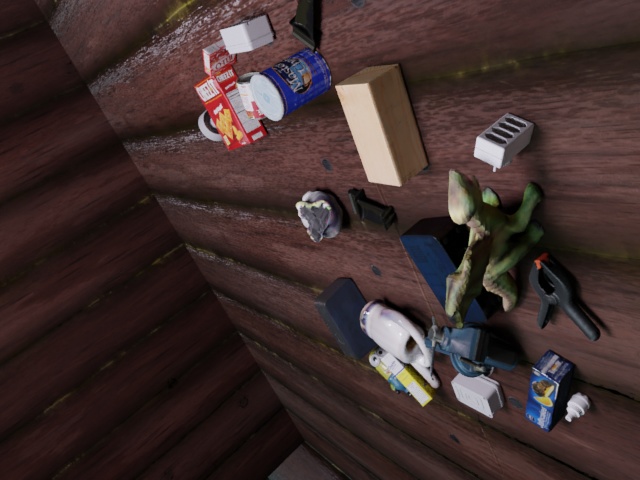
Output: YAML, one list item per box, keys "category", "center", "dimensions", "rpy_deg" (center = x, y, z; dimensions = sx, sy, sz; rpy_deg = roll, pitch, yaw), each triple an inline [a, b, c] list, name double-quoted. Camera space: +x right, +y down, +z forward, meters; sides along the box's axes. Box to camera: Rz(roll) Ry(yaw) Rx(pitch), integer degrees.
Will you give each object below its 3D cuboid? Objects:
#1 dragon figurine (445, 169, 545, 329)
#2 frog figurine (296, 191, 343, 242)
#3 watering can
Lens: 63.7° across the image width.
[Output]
- category: "dragon figurine"
  center: [0.274, 0.046, 0.874]
  dimensions: [0.123, 0.246, 0.402]
  rpy_deg: [18, 137, 42]
- category: "frog figurine"
  center: [0.004, -0.070, 1.392]
  dimensions: [0.137, 0.122, 0.160]
  rpy_deg: [43, -169, 2]
- category: "watering can"
  center: [0.228, 0.287, 1.435]
  dimensions: [0.227, 0.105, 0.340]
  rpy_deg: [31, 157, 40]
